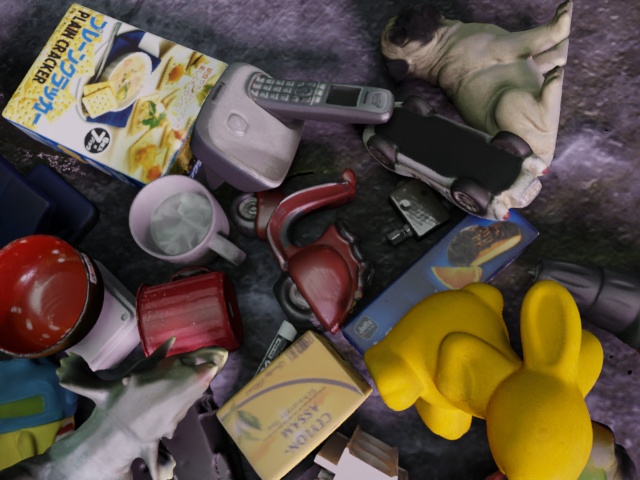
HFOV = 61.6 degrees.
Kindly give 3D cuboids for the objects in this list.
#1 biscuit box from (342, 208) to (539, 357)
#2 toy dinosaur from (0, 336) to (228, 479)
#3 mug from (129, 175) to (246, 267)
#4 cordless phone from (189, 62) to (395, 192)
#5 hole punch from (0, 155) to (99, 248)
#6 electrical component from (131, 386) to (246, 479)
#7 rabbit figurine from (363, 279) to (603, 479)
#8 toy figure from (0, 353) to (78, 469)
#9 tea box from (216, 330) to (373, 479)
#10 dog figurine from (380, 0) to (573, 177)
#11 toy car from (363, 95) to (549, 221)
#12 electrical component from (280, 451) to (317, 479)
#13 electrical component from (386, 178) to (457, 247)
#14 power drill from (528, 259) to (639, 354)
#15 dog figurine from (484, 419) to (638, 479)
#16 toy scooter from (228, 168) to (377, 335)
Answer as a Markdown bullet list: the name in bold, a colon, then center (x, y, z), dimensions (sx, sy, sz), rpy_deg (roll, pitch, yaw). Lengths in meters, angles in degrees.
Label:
- **biscuit box**: center (0.114, 0.045, 0.524), dimensions (0.202, 0.059, 0.063), rpy_deg (-42, 75, -3)
- **toy dinosaur**: center (-0.196, 0.252, 0.416), dimensions (0.131, 0.192, 0.404), rpy_deg (20, 95, 3)
- **mug**: center (-0.121, -0.008, 0.543), dimensions (0.110, 0.107, 0.081), rpy_deg (24, 82, 7)
- **cordless phone**: center (-0.022, -0.110, 0.540), dimensions (0.184, 0.088, 0.147), rpy_deg (5, 47, 11)
- **hole punch**: center (-0.329, -0.024, 0.585), dimensions (0.142, 0.092, 0.116), rpy_deg (36, 87, 10)
- **electrical component**: center (-0.153, 0.214, 0.520), dimensions (0.134, 0.058, 0.115), rpy_deg (-28, 73, -1)
- **rabbit figurine**: center (0.144, 0.114, 0.418), dimensions (0.162, 0.173, 0.121), rpy_deg (-40, 118, 0)
- **toy figure**: center (-0.284, 0.189, 0.531), dimensions (0.089, 0.082, 0.180), rpy_deg (-18, 82, 22)
- **tea box**: center (-0.012, 0.138, 0.462), dimensions (0.098, 0.169, 0.068), rpy_deg (-41, 74, -2)
- **dog figurine**: center (0.150, -0.155, 0.559), dimensions (0.191, 0.121, 0.172), rpy_deg (6, 73, 23)
- **toy car**: center (0.123, -0.083, 0.525), dimensions (0.073, 0.056, 0.202), rpy_deg (-49, 50, -5)
- **electrical component**: center (-0.038, 0.250, 0.489), dimensions (0.119, 0.074, 0.048), rpy_deg (-38, 74, -5)
- **electrical component**: center (0.102, -0.035, 0.564), dimensions (0.094, 0.021, 0.063), rpy_deg (-34, 75, -1)
- **power drill**: center (0.293, 0.117, 0.445), dimensions (0.232, 0.085, 0.207), rpy_deg (13, 41, 2)
- **dog figurine**: center (0.159, 0.222, 0.456), dimensions (0.192, 0.108, 0.219), rpy_deg (12, 74, 13)
- **toy scooter**: center (-0.001, -0.002, 0.545), dimensions (0.135, 0.075, 0.184), rpy_deg (-31, 70, -2)
